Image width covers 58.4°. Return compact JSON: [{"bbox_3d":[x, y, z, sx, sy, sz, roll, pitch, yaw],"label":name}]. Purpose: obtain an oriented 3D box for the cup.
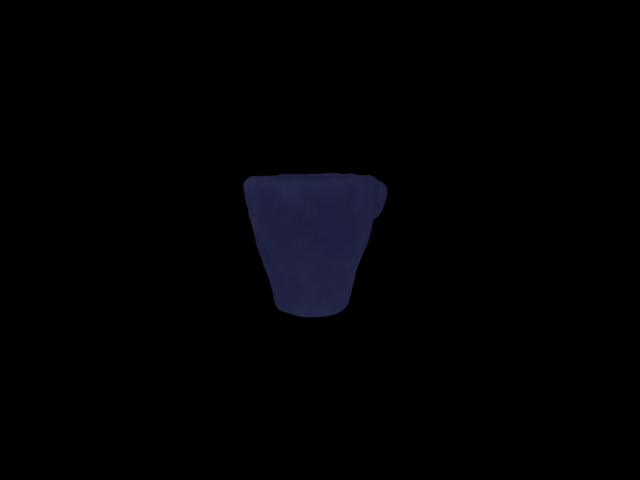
[{"bbox_3d":[0.004,0.001,0.400,0.118,0.095,0.091,-8,11,-43],"label":"cup"}]
